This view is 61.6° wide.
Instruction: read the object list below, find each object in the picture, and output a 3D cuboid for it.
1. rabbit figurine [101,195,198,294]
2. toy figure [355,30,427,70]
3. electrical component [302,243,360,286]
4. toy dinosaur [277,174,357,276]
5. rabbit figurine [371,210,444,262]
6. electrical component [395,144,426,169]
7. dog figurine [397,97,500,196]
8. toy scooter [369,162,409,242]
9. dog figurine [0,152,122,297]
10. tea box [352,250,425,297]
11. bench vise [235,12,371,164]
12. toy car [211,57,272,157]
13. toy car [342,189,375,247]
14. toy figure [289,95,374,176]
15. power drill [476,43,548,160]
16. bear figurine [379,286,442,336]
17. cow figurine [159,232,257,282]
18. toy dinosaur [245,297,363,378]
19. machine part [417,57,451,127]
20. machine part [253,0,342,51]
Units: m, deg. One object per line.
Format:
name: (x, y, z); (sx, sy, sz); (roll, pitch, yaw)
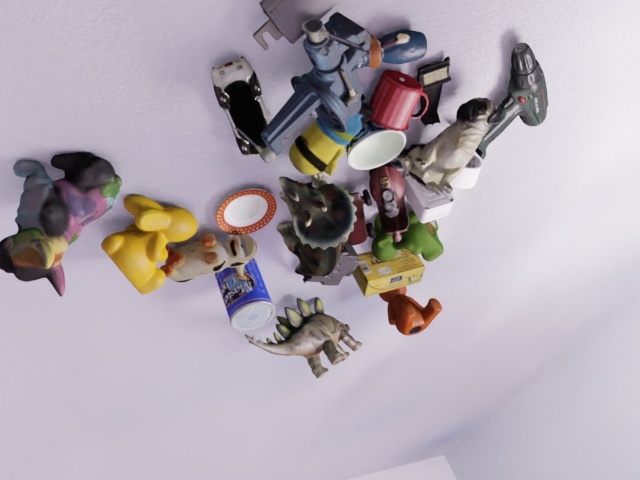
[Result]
rabbit figurine: (-0.319, -0.011, 1.017); (0.173, 0.122, 0.162); (-32, 136, -16)
toy figure: (0.106, -0.323, 0.924); (0.154, 0.058, 0.064); (-12, 135, -11)
electrical component: (0.030, 0.057, 1.333); (0.134, 0.058, 0.114); (3, 136, -34)
toy dinosaur: (-0.007, 0.002, 1.132); (0.131, 0.192, 0.404); (-16, 141, -11)
rabbit figurine: (0.196, 0.002, 1.325); (0.170, 0.121, 0.159); (-28, 142, 27)
electrical component: (0.211, -0.180, 1.187); (0.094, 0.021, 0.063); (-8, 140, -25)
dog figurine: (0.268, -0.199, 1.106); (0.121, 0.172, 0.190); (40, 87, -22)
toy scooter: (0.155, -0.076, 1.179); (0.075, 0.135, 0.183); (-10, 145, 10)
dog figurine: (-0.399, -0.024, 0.840); (0.191, 0.219, 0.108); (-12, 144, -18)
tea box: (0.178, 0.076, 1.413); (0.170, 0.098, 0.068); (-11, 140, -17)
bench vise: (-0.014, -0.221, 0.836); (0.240, 0.129, 0.223); (-47, 168, -2)
toy car: (-0.124, -0.216, 0.912); (0.073, 0.056, 0.201); (-20, 146, 0)
toy car: (0.077, -0.052, 1.234); (0.089, 0.053, 0.202); (-15, 147, 1)
toy figure: (0.015, -0.198, 1.001); (0.089, 0.082, 0.180); (22, 127, -32)
power drill: (0.382, -0.281, 1.135); (0.207, 0.086, 0.232); (-47, 142, 12)
bear figurine: (0.225, 0.154, 1.452); (0.120, 0.196, 0.131); (-6, 140, -20)
cow figurine: (-0.226, 0.038, 1.123); (0.195, 0.085, 0.127); (-16, 161, -1)
toy dinosaur: (-0.025, 0.251, 1.387); (0.105, 0.199, 0.471); (-45, 164, 18)
machine part: (0.220, -0.287, 1.054); (0.084, 0.039, 0.138); (-28, 142, -12)
machine part: (-0.002, -0.372, 0.782); (0.243, 0.079, 0.079); (-37, 142, 15)
